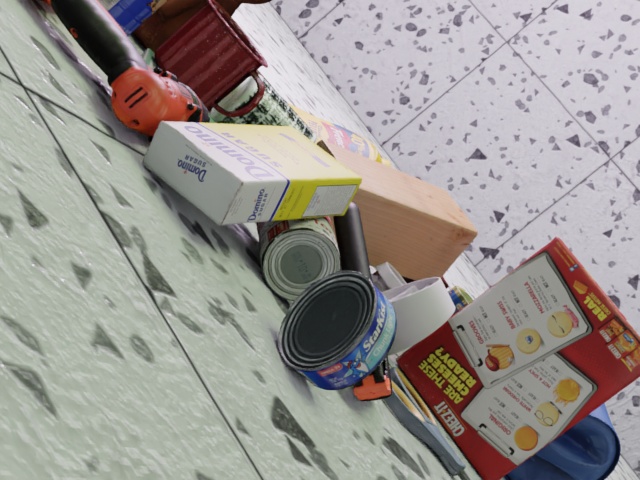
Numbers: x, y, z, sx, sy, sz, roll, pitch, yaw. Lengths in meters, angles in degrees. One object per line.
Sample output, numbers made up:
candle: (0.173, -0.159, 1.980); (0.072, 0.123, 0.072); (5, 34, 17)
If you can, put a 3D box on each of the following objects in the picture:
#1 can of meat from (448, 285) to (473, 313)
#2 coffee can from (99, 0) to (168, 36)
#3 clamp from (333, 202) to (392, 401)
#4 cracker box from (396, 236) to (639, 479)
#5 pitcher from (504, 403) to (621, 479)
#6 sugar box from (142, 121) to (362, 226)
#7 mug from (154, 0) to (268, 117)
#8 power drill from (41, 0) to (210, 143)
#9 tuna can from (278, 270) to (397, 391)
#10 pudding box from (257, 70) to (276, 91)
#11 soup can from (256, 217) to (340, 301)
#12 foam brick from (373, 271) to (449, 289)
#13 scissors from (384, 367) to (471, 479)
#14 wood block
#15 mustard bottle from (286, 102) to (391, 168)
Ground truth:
can of meat: (0.161, 0.105, 1.345); (0.057, 0.084, 0.102); (54, 10, 17)
coffee can: (-0.177, -0.274, 1.032); (0.103, 0.140, 0.103); (49, 10, -11)
clamp: (0.043, 0.083, 0.936); (0.210, 0.036, 0.164); (-94, 170, -58)
cracker box: (0.215, 0.126, 1.113); (0.164, 0.214, 0.072); (53, 8, 16)
pitcher: (0.269, 0.183, 1.269); (0.145, 0.149, 0.242); (15, 33, -7)
sugar box: (-0.050, -0.056, 0.867); (0.093, 0.048, 0.175); (37, 20, 24)
mug: (-0.105, -0.175, 1.078); (0.117, 0.081, 0.093); (51, 9, 5)
power drill: (-0.168, -0.161, 0.895); (0.187, 0.057, 0.184); (50, 4, 4)
tuna can: (0.013, 0.066, 0.779); (0.033, 0.086, 0.086); (46, 10, -35)
pudding box: (-0.115, -0.212, 1.332); (0.113, 0.039, 0.090); (49, -14, -19)
soup can: (-0.020, 0.004, 0.926); (0.068, 0.068, 0.102); (47, 10, -19)
foam brick: (0.110, 0.053, 1.330); (0.051, 0.078, 0.053); (45, 11, -40)
scissors: (0.110, 0.194, 0.964); (0.202, 0.016, 0.096); (56, 12, 29)
wood block: (0.068, -0.028, 1.219); (0.205, 0.091, 0.090); (18, 29, -39)
mustard bottle: (0.011, -0.104, 1.288); (0.191, 0.058, 0.096); (21, 38, -18)
